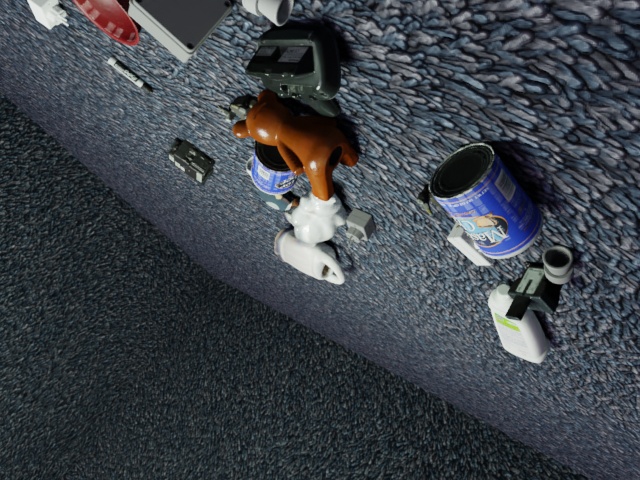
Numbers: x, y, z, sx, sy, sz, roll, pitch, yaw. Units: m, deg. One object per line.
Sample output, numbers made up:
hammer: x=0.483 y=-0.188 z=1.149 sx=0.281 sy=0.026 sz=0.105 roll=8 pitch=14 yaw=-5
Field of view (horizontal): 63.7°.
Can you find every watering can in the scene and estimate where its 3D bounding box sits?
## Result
watering can: x=-0.037 y=0.029 z=1.487 sx=0.226 sy=0.105 sz=0.341 roll=25 pitch=163 yaw=28

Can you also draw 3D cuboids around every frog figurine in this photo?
frog figurine: x=0.004 y=-0.058 z=1.162 sx=0.137 sy=0.124 sz=0.158 roll=5 pitch=166 yaw=-27
